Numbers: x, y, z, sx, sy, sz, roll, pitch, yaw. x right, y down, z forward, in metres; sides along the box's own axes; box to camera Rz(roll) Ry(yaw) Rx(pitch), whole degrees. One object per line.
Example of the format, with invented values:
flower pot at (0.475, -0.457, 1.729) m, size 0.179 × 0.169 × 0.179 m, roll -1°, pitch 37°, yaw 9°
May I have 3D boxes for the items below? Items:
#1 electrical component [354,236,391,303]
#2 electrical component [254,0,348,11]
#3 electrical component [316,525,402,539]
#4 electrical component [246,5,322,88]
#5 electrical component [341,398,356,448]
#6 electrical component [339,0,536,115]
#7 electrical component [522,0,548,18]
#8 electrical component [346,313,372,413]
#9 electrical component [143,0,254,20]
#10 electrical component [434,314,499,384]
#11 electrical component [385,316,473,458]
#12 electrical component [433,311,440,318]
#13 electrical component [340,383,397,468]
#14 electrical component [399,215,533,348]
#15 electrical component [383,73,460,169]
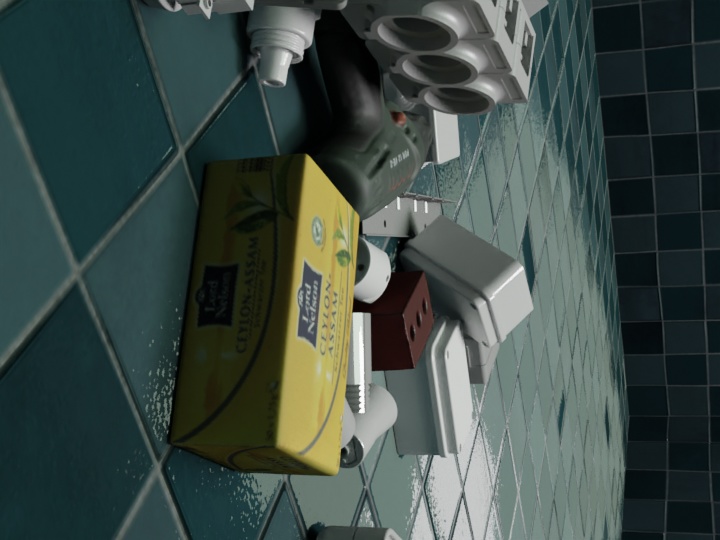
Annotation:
electrical component at (0.000, 0.000, 0.822) m, size 0.081 × 0.043 × 0.043 m, roll 29°, pitch 61°, yaw -69°
electrical component at (-0.046, -0.199, 0.620) m, size 0.048 × 0.100 × 0.099 m, roll 84°, pitch 14°, yaw -54°
electrical component at (0.002, 0.221, 0.777) m, size 0.095 × 0.059 × 0.053 m, roll 59°, pitch 34°, yaw -56°
electrical component at (-0.052, -0.148, 0.684) m, size 0.048 × 0.048 × 0.062 m, roll 31°, pitch 66°, yaw -69°
electrical component at (-0.034, 0.082, 0.709) m, size 0.081 × 0.043 × 0.043 m, roll 69°, pitch 26°, yaw -45°
electrical component at (0.055, -0.160, 0.706) m, size 0.150 × 0.089 × 0.061 m, roll 37°, pitch 59°, yaw -65°
electrical component at (0.085, -0.270, 0.896) m, size 0.186 × 0.060 × 0.105 m, roll 2°, pitch 57°, yaw -61°
electrical component at (-0.013, 0.072, 0.773) m, size 0.043 × 0.043 × 0.081 m, roll 11°, pitch 77°, yaw -71°
electrical component at (-0.086, -0.161, 0.560) m, size 0.048 × 0.055 × 0.066 m, roll 51°, pitch 41°, yaw -61°
electrical component at (0.103, 0.081, 1.097) m, size 0.096 × 0.062 × 0.061 m, roll -56°, pitch 140°, yaw -61°
electrical component at (0.064, 0.106, 0.983) m, size 0.078 × 0.057 × 0.113 m, roll -54°, pitch 138°, yaw -62°
electrical component at (0.087, 0.013, 1.084) m, size 0.043 × 0.043 × 0.081 m, roll 25°, pitch 64°, yaw -70°
electrical component at (-0.003, 0.118, 0.807) m, size 0.065 × 0.044 × 0.044 m, roll -48°, pitch 134°, yaw -58°
electrical component at (0.097, 0.011, 0.999) m, size 0.057 × 0.113 × 0.078 m, roll -42°, pitch 140°, yaw -16°
electrical component at (0.057, -0.144, 1.003) m, size 0.100 × 0.048 × 0.099 m, roll -32°, pitch 118°, yaw -69°
